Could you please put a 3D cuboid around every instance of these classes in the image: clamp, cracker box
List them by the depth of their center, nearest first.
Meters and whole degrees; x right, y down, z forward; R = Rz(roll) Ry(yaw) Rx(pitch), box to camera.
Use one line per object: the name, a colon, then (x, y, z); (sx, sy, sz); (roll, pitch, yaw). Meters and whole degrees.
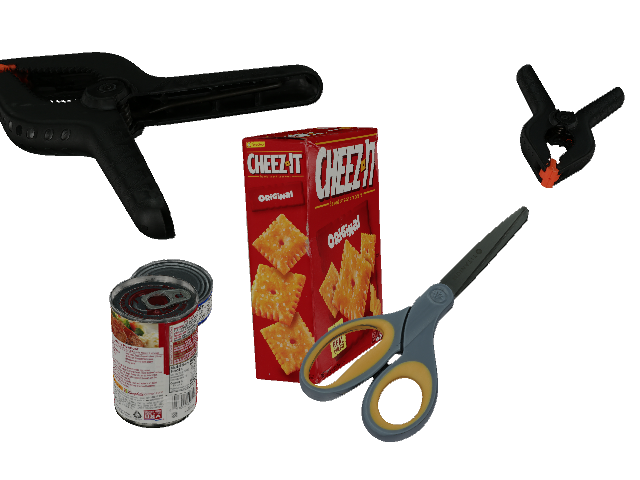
clamp: (-0.114, -0.080, 0.643); (0.210, 0.036, 0.164); (22, 45, 31)
cracker box: (0.000, 0.006, 0.979); (0.072, 0.214, 0.164); (2, 10, 24)
clamp: (0.252, -0.129, 1.156); (0.120, 0.039, 0.171); (18, 48, 18)

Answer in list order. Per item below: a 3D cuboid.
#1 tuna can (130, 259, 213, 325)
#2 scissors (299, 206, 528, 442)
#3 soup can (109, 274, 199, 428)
tuna can: (-0.154, 0.057, 1.104); (0.086, 0.034, 0.086); (4, 34, -3)
scissors: (0.082, 0.056, 0.691); (0.201, 0.096, 0.016); (-29, -30, -14)
soup can: (-0.130, 0.087, 0.838); (0.068, 0.102, 0.068); (3, 28, -2)
